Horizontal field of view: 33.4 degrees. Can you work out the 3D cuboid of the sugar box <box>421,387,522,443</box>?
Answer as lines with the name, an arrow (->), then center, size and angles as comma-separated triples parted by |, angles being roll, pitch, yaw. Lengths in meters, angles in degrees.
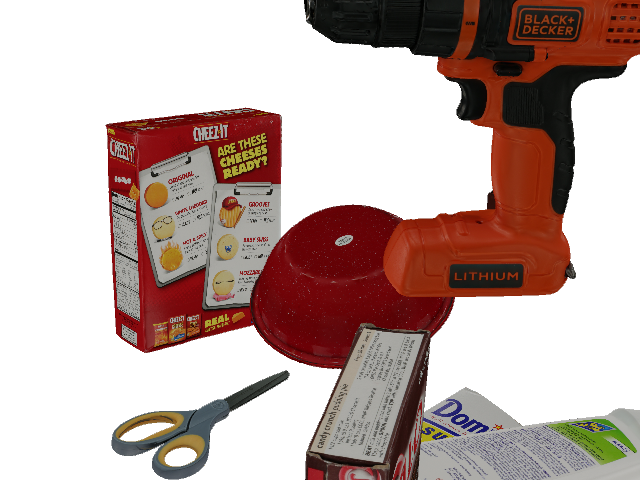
sugar box -> 0.090, 0.194, 0.883 | 0.176, 0.048, 0.093 | -28, 42, -28

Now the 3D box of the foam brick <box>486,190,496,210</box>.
foam brick -> 0.174, -0.006, 0.932 | 0.053, 0.078, 0.051 | 7, 16, 22

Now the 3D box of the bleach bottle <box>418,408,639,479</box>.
bleach bottle -> 0.149, 0.149, 0.641 | 0.250, 0.068, 0.103 | -7, 21, -21

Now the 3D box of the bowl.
bowl -> 0.021, 0.021, 0.814 | 0.162, 0.055, 0.162 | -6, 39, 4

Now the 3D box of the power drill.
power drill -> 0.079, -0.059, 0.571 | 0.184, 0.188, 0.057 | 1, 32, -6

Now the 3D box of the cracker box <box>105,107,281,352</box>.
cracker box -> -0.121, -0.014, 1.043 | 0.163, 0.214, 0.072 | -12, 20, -37

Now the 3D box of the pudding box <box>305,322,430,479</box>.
pudding box -> 0.021, 0.102, 0.475 | 0.039, 0.090, 0.113 | 8, 26, 9

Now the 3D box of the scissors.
scissors -> -0.092, 0.170, 0.987 | 0.201, 0.016, 0.096 | -12, 33, -31
